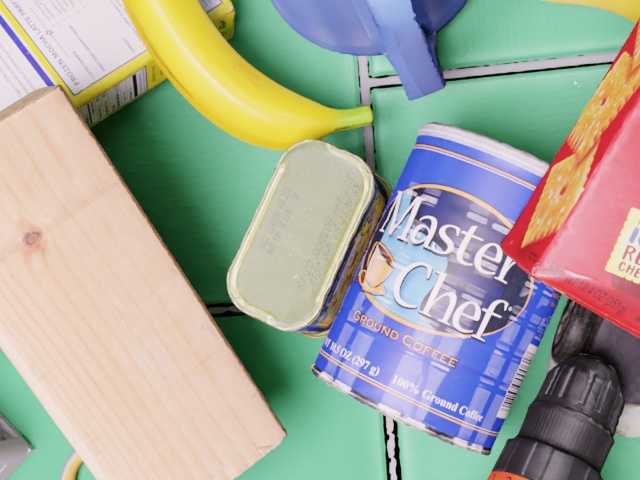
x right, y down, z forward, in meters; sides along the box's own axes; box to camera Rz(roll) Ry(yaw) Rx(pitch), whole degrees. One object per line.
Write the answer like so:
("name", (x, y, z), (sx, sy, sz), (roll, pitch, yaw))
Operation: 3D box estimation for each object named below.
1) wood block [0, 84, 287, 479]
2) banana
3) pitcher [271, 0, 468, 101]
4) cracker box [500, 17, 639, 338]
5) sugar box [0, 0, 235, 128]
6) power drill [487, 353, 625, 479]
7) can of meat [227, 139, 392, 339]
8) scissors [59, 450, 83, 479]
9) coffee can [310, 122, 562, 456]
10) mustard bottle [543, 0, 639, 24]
("wood block", (-0.115, 0.035, 0.533), (0.090, 0.090, 0.206), (-35, 107, -16))
("banana", (-0.061, -0.114, 0.571), (0.069, 0.037, 0.198), (-44, 96, -18))
("pitcher", (0.011, -0.172, 0.504), (0.149, 0.242, 0.145), (26, 91, 13))
("cracker box", (0.206, -0.042, 0.461), (0.164, 0.072, 0.214), (29, 98, -8))
("sugar box", (-0.144, -0.111, 0.599), (0.176, 0.048, 0.093), (-35, 79, -13))
("power drill", (0.153, 0.171, 0.512), (0.187, 0.057, 0.184), (31, 73, -8))
("can of meat", (-0.004, 0.001, 0.572), (0.057, 0.084, 0.102), (24, 89, 10))
("scissors", (-0.135, 0.201, 0.609), (0.096, 0.016, 0.202), (31, 90, 12))
("coffee can", (0.070, 0.024, 0.549), (0.103, 0.102, 0.140), (25, 89, 10))
("mustard bottle", (0.188, -0.146, 0.540), (0.192, 0.058, 0.096), (28, 76, 29))
